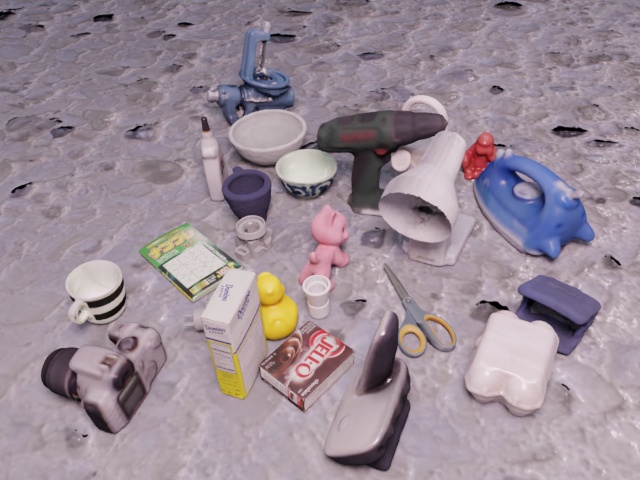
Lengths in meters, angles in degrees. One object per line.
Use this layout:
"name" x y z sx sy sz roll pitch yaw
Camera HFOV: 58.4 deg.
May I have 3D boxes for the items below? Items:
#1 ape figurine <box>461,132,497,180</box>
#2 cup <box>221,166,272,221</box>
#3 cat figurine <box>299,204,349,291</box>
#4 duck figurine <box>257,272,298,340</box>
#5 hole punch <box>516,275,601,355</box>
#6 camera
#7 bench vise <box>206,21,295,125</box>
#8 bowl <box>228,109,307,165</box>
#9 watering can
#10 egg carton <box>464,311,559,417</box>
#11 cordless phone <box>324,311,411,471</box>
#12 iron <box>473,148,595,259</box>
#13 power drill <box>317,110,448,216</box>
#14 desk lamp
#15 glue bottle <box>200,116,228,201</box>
"ape figurine" 0.324 -0.173 1.146 0.077 0.092 0.076 20 48 25
"cup" -0.137 -0.078 1.082 0.092 0.095 0.117 -20 44 -15
"cat figurine" 0.009 0.003 0.962 0.067 0.118 0.128 13 45 19
"duck figurine" -0.076 0.096 0.892 0.077 0.086 0.104 -13 43 -9
"hole punch" 0.351 0.095 0.851 0.108 0.091 0.101 30 52 32
"camera" -0.314 0.178 0.814 0.136 0.101 0.143 10 44 16
"bench vise" -0.157 -0.377 1.317 0.121 0.220 0.208 31 53 33
"bowl" -0.109 -0.211 1.239 0.167 0.075 0.167 -2 42 3
"watering can" 0.194 -0.179 1.088 0.100 0.194 0.173 5 43 11
"egg carton" 0.266 0.167 0.796 0.107 0.069 0.150 16 46 21
"cordless phone" 0.061 0.185 0.710 0.094 0.185 0.148 10 45 16
"iron" 0.362 -0.088 1.013 0.119 0.142 0.257 -22 45 -18
"power drill" 0.111 -0.146 1.048 0.229 0.209 0.075 6 44 12
"desk lamp" 0.184 -0.058 0.942 0.117 0.214 0.203 17 47 23
"glue bottle" -0.212 -0.165 1.125 0.037 0.173 0.078 -5 42 0
